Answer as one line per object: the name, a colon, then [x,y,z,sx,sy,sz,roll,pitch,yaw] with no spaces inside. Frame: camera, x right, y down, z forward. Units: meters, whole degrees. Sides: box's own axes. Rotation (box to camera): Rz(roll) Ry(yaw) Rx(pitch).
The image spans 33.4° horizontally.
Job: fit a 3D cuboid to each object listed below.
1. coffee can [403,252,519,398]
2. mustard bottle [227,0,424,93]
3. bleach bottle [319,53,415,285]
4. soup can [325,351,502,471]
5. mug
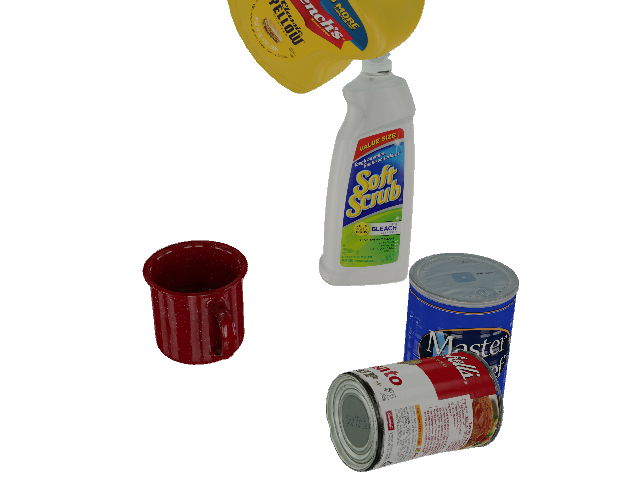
coffee can: [0.132,0.096,1.027,0.103,0.140,0.103,2,25,-1]
mustard bottle: [0.011,-0.153,0.646,0.058,0.096,0.192,-35,11,-25]
bleach bottle: [0.049,-0.077,1.143,0.102,0.251,0.068,-3,25,-5]
soup can: [0.063,0.116,0.726,0.102,0.068,0.069,-6,3,-30]
mug: [-0.104,0.063,0.954,0.093,0.081,0.117,-18,35,-27]
